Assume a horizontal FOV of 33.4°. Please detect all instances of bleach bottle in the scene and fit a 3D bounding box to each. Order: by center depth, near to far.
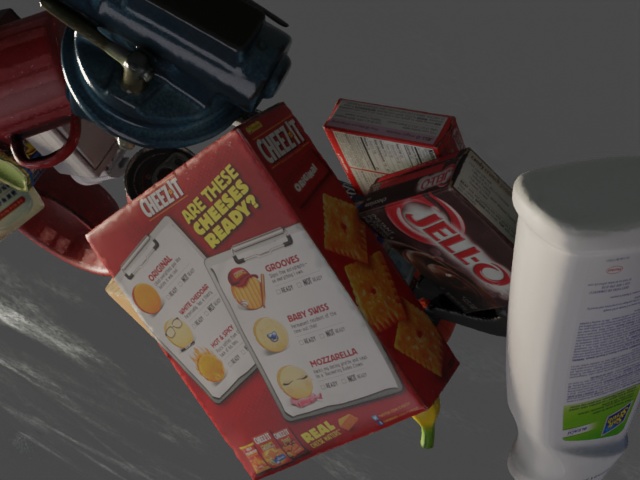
[{"bbox_3d":[0.151,0.075,0.642,0.068,0.102,0.251,-122,29,-50],"label":"bleach bottle"}]

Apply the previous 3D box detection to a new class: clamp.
[{"bbox_3d":[0.152,0.043,0.779,0.164,0.036,0.210,43,151,-22],"label":"clamp"}]

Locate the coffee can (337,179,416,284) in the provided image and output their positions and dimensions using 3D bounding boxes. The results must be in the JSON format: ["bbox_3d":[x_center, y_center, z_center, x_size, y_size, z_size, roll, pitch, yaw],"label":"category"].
[{"bbox_3d":[-0.005,0.001,0.797,0.140,0.102,0.103,23,156,18],"label":"coffee can"}]

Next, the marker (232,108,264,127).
[{"bbox_3d":[-0.072,-0.098,0.783,0.121,0.020,0.020,25,157,13],"label":"marker"}]

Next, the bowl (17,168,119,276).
[{"bbox_3d":[-0.259,-0.031,1.094,0.162,0.055,0.162,25,157,12],"label":"bowl"}]

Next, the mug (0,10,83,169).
[{"bbox_3d":[-0.207,-0.110,0.781,0.081,0.117,0.093,-16,165,13],"label":"mug"}]

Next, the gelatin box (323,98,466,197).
[{"bbox_3d":[0.055,-0.055,0.704,0.089,0.030,0.073,13,151,32],"label":"gelatin box"}]

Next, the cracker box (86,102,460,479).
[{"bbox_3d":[-0.033,0.040,0.723,0.164,0.072,0.213,-30,96,35],"label":"cracker box"}]

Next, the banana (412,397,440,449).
[{"bbox_3d":[0.025,0.090,0.855,0.198,0.070,0.037,36,-159,6],"label":"banana"}]

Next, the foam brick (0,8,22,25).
[{"bbox_3d":[-0.267,-0.150,0.868,0.078,0.053,0.051,3,145,45],"label":"foam brick"}]

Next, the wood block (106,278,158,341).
[{"bbox_3d":[-0.114,0.082,1.109,0.090,0.090,0.206,10,150,40],"label":"wood block"}]

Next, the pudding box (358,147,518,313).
[{"bbox_3d":[0.093,-0.003,0.678,0.113,0.039,0.090,39,152,-23],"label":"pudding box"}]

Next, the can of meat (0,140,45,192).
[{"bbox_3d":[-0.272,-0.102,0.930,0.102,0.084,0.057,29,157,4],"label":"can of meat"}]

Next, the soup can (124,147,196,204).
[{"bbox_3d":[-0.134,-0.032,0.928,0.068,0.068,0.102,29,158,4],"label":"soup can"}]

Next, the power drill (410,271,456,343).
[{"bbox_3d":[0.018,0.050,0.933,0.184,0.057,0.188,38,158,-18],"label":"power drill"}]
